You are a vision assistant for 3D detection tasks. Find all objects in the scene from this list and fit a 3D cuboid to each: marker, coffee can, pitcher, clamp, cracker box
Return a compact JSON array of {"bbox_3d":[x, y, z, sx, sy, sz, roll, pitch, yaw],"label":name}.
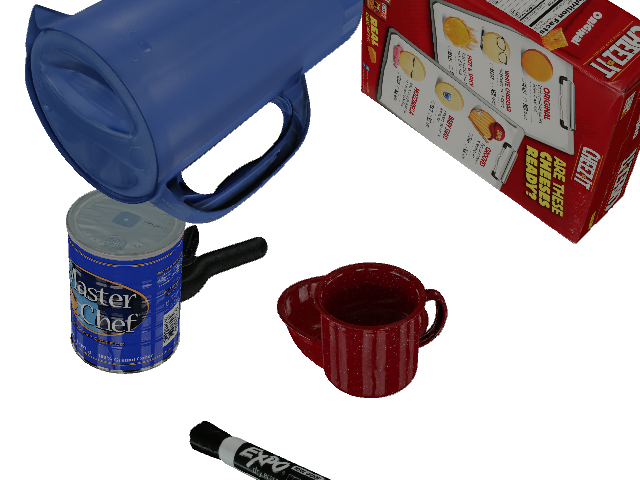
[{"bbox_3d":[-0.031,0.130,0.614,0.121,0.020,0.020,16,10,38],"label":"marker"},{"bbox_3d":[-0.176,0.035,0.969,0.102,0.140,0.103,5,37,-4],"label":"coffee can"},{"bbox_3d":[-0.074,-0.132,0.771,0.145,0.149,0.242,23,48,36],"label":"pitcher"},{"bbox_3d":[-0.141,0.032,1.206,0.120,0.039,0.171,-1,29,30],"label":"clamp"},{"bbox_3d":[0.127,-0.121,0.749,0.214,0.072,0.164,38,-25,23],"label":"cracker box"}]

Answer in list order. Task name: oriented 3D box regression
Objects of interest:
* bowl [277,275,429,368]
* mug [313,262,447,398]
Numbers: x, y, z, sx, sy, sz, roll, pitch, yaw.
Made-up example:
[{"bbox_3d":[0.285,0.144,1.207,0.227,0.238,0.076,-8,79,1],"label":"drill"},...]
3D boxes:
[{"bbox_3d":[0.032,0.097,1.140,0.162,0.055,0.162,4,26,-2],"label":"bowl"},{"bbox_3d":[0.053,0.075,0.901,0.117,0.081,0.093,-15,36,-18],"label":"mug"}]
